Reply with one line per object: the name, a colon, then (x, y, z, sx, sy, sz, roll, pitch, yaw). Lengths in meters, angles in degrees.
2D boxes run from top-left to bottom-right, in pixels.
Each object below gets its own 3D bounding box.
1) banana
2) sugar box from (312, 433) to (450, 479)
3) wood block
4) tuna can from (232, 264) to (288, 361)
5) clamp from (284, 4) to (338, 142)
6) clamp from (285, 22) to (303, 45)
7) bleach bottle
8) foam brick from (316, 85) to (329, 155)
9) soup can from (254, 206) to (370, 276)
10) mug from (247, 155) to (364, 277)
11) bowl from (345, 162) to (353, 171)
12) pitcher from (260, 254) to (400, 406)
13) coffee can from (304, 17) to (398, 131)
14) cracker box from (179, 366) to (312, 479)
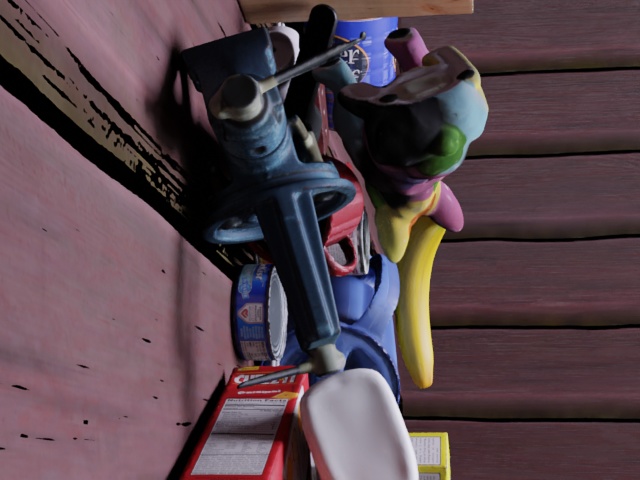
banana: (0.102, 0.054, 1.101, 0.070, 0.037, 0.198, -136, -133, -60)
sugar box: (0.033, 0.221, 0.997, 0.048, 0.176, 0.093, -80, 167, -44)
wood block: (0.030, -0.255, 0.939, 0.090, 0.206, 0.091, 68, 23, -66)
tuna can: (-0.052, 0.063, 0.931, 0.086, 0.034, 0.086, -1, 90, -82)
clamp: (-0.034, -0.095, 0.983, 0.164, 0.036, 0.210, -56, 166, -27)
clamp: (-0.012, -0.216, 1.231, 0.171, 0.039, 0.120, 36, 54, -70)
bleach bottle: (0.025, 0.182, 0.845, 0.251, 0.068, 0.102, 93, -23, -69)
foam brick: (-0.020, -0.133, 1.116, 0.053, 0.051, 0.078, -77, 164, -60)
soup can: (-0.007, 0.001, 1.013, 0.068, 0.102, 0.068, -1, 90, -81)
mug: (-0.006, -0.020, 0.927, 0.117, 0.093, 0.081, 53, 28, 8)
bowl: (0.012, -0.014, 1.307, 0.162, 0.055, 0.162, -1, 90, -82)
pitcher: (0.022, 0.088, 1.089, 0.242, 0.149, 0.145, -79, 155, -68)
coffee can: (0.032, -0.201, 1.154, 0.102, 0.103, 0.140, -78, 170, -58)
cracker box: (-0.052, 0.209, 0.787, 0.213, 0.072, 0.164, -68, 157, -72)
